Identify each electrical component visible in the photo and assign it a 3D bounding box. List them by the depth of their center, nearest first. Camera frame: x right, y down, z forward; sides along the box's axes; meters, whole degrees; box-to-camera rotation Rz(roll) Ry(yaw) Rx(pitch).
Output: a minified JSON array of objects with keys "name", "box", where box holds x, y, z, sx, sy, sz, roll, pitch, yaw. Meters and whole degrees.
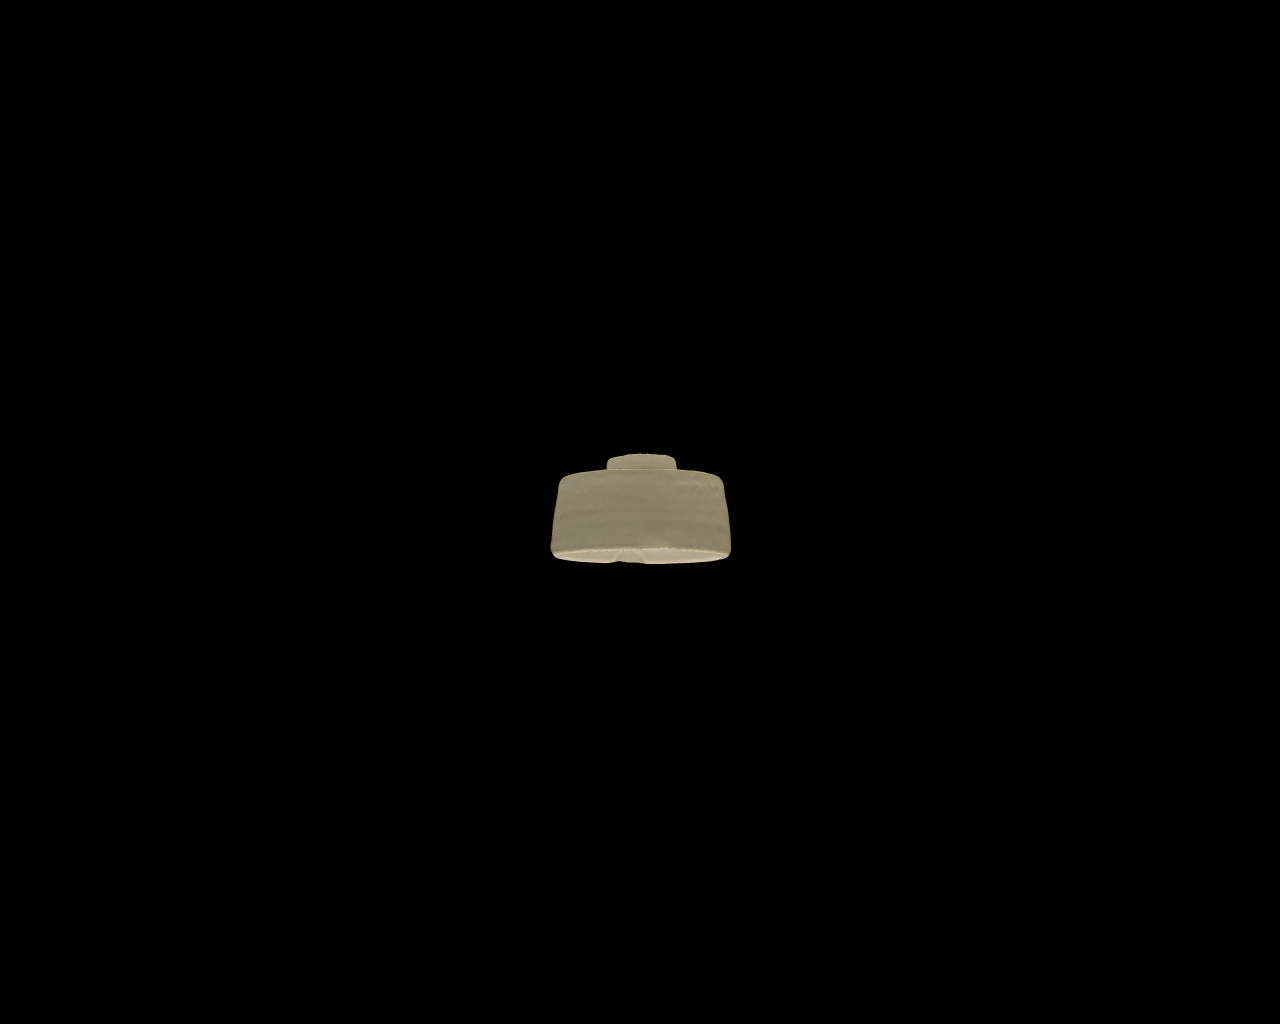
[{"name":"electrical component","box":[0.001,-0.003,0.650,0.108,0.060,0.108,0,-7,0]}]
